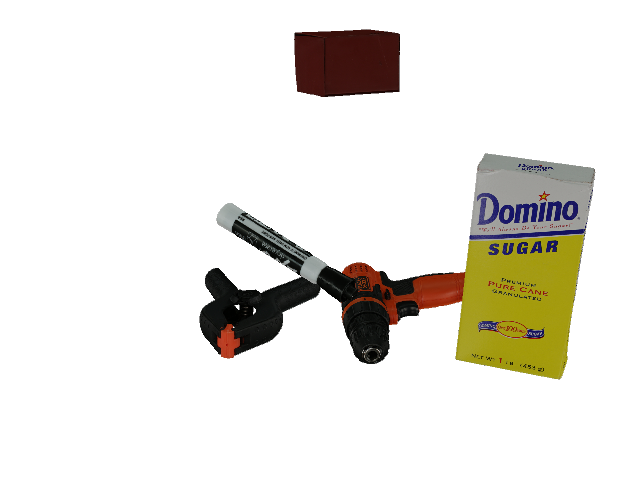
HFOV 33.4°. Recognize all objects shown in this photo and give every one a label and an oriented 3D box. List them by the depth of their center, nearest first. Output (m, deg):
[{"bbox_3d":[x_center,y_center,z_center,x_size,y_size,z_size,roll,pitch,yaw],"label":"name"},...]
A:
[{"bbox_3d":[-0.024,0.009,0.763,0.121,0.020,0.020,31,13,23],"label":"marker"},{"bbox_3d":[0.168,0.022,0.884,0.093,0.176,0.048,9,25,15],"label":"sugar box"},{"bbox_3d":[0.023,-0.153,0.918,0.078,0.051,0.053,-8,17,-28],"label":"foam brick"},{"bbox_3d":[-0.080,0.065,1.043,0.120,0.039,0.171,1,16,19],"label":"clamp"},{"bbox_3d":[0.116,0.075,1.203,0.187,0.057,0.184,-3,28,-2],"label":"power drill"}]
